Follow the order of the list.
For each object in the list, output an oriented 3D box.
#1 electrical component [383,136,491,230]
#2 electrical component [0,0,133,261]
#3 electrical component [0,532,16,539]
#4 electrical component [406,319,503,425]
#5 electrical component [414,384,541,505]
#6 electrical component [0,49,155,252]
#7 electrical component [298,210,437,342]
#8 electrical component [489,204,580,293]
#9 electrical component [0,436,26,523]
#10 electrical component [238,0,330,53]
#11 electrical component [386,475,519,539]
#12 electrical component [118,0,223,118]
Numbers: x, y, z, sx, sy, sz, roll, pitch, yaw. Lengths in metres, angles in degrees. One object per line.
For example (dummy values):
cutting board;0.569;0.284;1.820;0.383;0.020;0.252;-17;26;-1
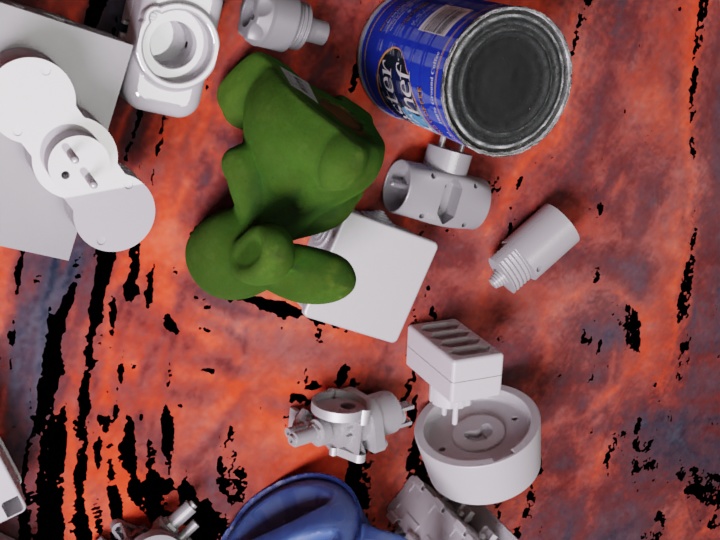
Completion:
electrical component;0.067;-0.077;0.860;0.077;0.043;0.079;10;102;-28
electrical component;-0.220;-0.094;0.709;0.089;0.062;0.150;14;102;-29
electrical component;-0.288;0.249;0.802;0.062;0.061;0.096;39;89;-30
electrical component;0.077;0.092;0.903;0.047;0.083;0.075;-7;111;-23
electrical component;0.105;0.155;0.928;0.108;0.108;0.060;-23;122;-16
electrical component;-0.175;-0.068;0.659;0.052;0.074;0.138;-37;120;-9
electrical component;0.000;0.000;0.854;0.100;0.048;0.099;19;100;-29
electrical component;0.143;-0.014;0.919;0.081;0.043;0.043;-41;120;-7
electrical component;-0.308;0.140;0.755;0.109;0.056;0.108;-25;117;-15
electrical component;-0.052;-0.176;0.768;0.062;0.043;0.043;10;104;-29
electrical component;0.077;0.231;0.931;0.063;0.121;0.078;37;90;-28
electrical component;-0.131;-0.155;0.730;0.054;0.059;0.095;9;104;-28
